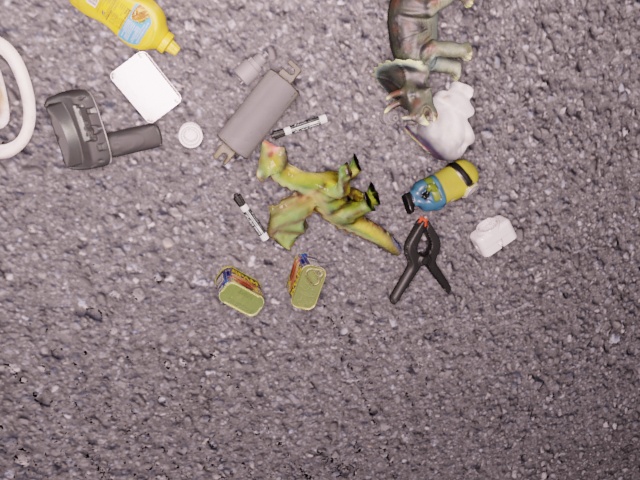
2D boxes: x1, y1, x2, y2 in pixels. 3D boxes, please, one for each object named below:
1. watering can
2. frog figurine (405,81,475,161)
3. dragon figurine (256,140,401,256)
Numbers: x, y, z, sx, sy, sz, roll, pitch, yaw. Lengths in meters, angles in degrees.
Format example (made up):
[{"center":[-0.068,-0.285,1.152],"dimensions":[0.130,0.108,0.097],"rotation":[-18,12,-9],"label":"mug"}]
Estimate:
[{"center":[-0.610,-0.296,0.848],"dimensions":[0.225,0.106,0.341],"rotation":[-9,116,-11],"label":"watering can"},{"center":[0.275,-0.252,1.090],"dimensions":[0.137,0.124,0.158],"rotation":[42,106,-3],"label":"frog figurine"},{"center":[0.003,-0.056,1.105],"dimensions":[0.241,0.125,0.402],"rotation":[-23,125,13],"label":"dragon figurine"}]
